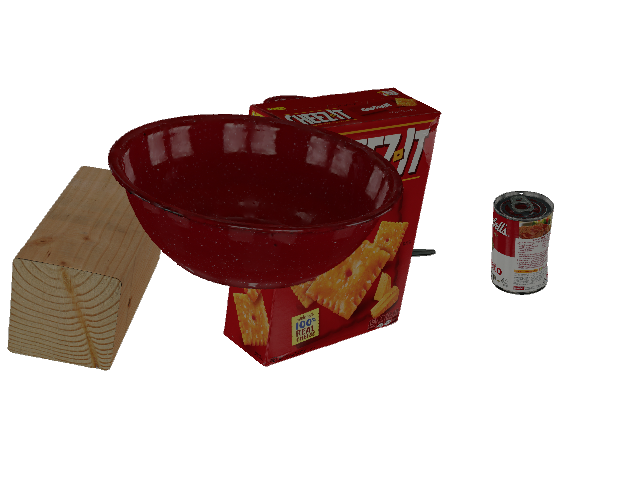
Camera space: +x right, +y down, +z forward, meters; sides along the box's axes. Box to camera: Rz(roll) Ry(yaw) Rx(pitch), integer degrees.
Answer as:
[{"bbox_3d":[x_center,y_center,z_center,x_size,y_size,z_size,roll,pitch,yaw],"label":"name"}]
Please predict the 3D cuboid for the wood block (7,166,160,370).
[{"bbox_3d":[-0.202,0.017,0.958,0.090,0.091,0.206,11,25,-2],"label":"wood block"}]

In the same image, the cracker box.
[{"bbox_3d":[0.010,-0.014,0.917,0.163,0.214,0.072,-13,34,-39],"label":"cracker box"}]

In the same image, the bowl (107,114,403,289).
[{"bbox_3d":[-0.038,-0.018,0.594,0.162,0.055,0.162,7,25,-3],"label":"bowl"}]

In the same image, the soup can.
[{"bbox_3d":[0.232,0.003,1.232,0.068,0.102,0.068,-2,30,1],"label":"soup can"}]

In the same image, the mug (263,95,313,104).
[{"bbox_3d":[-0.023,-0.131,1.327,0.093,0.081,0.117,16,25,21],"label":"mug"}]

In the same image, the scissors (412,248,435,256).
[{"bbox_3d":[0.026,0.024,1.176,0.202,0.016,0.096,4,24,4],"label":"scissors"}]
